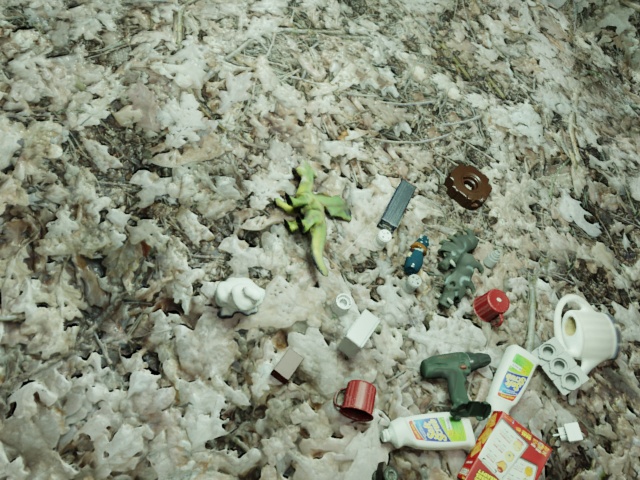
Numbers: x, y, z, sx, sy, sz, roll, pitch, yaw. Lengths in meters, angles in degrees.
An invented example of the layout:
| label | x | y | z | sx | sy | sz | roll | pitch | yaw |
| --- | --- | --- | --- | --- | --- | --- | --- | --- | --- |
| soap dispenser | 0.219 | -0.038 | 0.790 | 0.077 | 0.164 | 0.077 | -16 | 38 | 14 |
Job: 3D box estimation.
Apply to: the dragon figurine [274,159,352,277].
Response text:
| label | x | y | z | sx | sy | sz | roll | pitch | yaw |
| --- | --- | --- | --- | --- | --- | --- | --- | --- | --- |
| dragon figurine | 0.005 | -0.083 | 1.649 | 0.244 | 0.120 | 0.416 | -16 | 67 | -33 |

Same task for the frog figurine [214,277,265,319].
| label | x | y | z | sx | sy | sz | roll | pitch | yaw |
| --- | --- | --- | --- | --- | --- | --- | --- | --- | --- |
| frog figurine | -0.217 | 0.144 | 1.408 | 0.137 | 0.156 | 0.125 | 13 | 57 | -10 |

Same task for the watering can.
| label | x | y | z | sx | sy | sz | roll | pitch | yaw |
| --- | --- | --- | --- | --- | --- | --- | --- | --- | --- |
| watering can | 0.861 | 0.350 | 1.660 | 0.224 | 0.102 | 0.353 | 6 | 71 | -11 |
